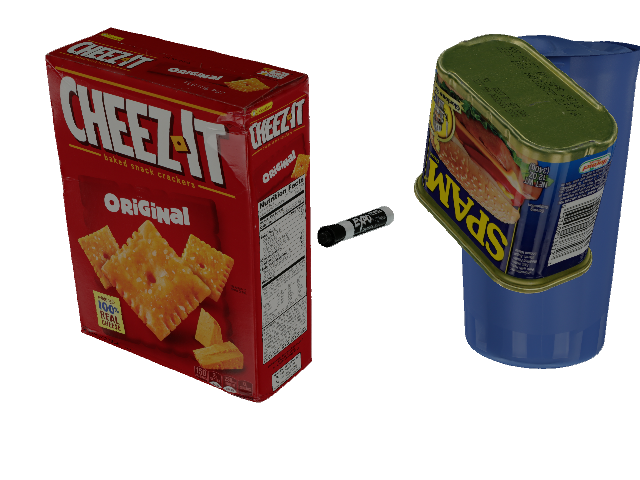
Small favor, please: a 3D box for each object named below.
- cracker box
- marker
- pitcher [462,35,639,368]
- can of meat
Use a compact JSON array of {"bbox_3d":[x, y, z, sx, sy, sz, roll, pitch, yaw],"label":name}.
[{"bbox_3d":[-0.091,-0.015,0.701,0.164,0.214,0.072,18,35,29],"label":"cracker box"},{"bbox_3d":[0.032,-0.013,0.968,0.020,0.020,0.120,0,10,31],"label":"marker"},{"bbox_3d":[0.163,-0.029,0.799,0.149,0.243,0.145,-10,18,-30],"label":"pitcher"},{"bbox_3d":[0.093,-0.040,0.520,0.057,0.084,0.102,-19,47,-22],"label":"can of meat"}]
